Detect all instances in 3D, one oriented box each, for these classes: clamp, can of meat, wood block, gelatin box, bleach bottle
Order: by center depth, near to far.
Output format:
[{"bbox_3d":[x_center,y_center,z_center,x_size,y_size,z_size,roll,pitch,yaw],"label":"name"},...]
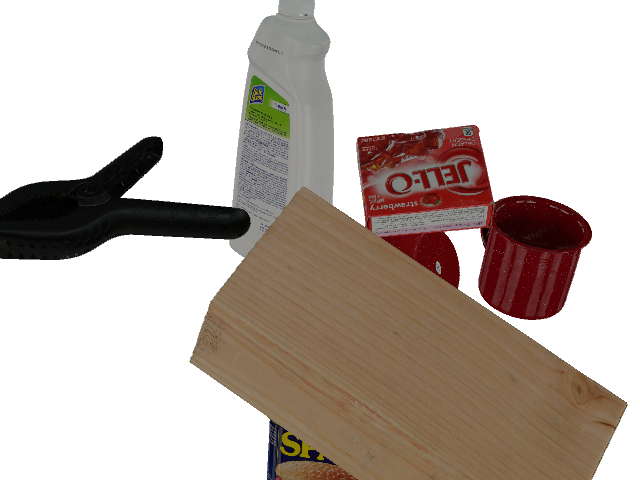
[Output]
[{"bbox_3d":[0.043,0.077,0.578,0.206,0.090,0.090,34,-31,5],"label":"wood block"},{"bbox_3d":[0.073,-0.042,0.749,0.089,0.073,0.030,-6,-36,1],"label":"gelatin box"},{"bbox_3d":[0.009,0.168,0.808,0.102,0.084,0.057,7,15,11],"label":"can of meat"},{"bbox_3d":[-0.171,-0.021,0.836,0.209,0.036,0.165,-21,38,-35],"label":"clamp"},{"bbox_3d":[-0.026,-0.096,0.957,0.103,0.251,0.067,25,32,32],"label":"bleach bottle"}]

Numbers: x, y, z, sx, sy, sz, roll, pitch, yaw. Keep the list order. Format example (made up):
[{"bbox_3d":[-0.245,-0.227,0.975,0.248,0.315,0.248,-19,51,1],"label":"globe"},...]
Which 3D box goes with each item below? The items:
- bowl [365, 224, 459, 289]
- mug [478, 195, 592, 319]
[{"bbox_3d":[0.114,0.034,1.240,0.055,0.162,0.161,-9,-6,40],"label":"bowl"},{"bbox_3d":[0.183,0.011,0.972,0.093,0.081,0.117,-14,39,-29],"label":"mug"}]
